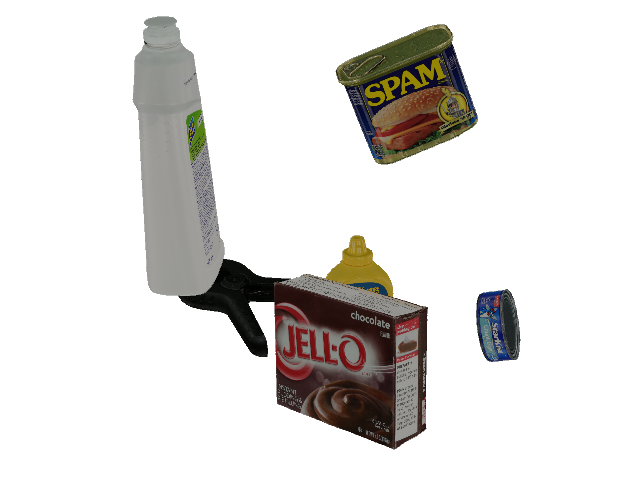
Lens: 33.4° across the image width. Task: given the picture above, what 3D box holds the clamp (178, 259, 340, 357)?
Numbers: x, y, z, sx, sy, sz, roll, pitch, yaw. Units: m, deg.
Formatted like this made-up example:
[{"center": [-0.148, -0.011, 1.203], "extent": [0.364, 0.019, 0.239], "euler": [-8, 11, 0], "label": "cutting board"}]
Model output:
[{"center": [-0.097, 0.064, 1.204], "extent": [0.210, 0.036, 0.164], "euler": [16, 29, 23], "label": "clamp"}]

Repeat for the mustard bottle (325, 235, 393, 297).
[{"center": [0.051, 0.085, 1.447], "extent": [0.096, 0.192, 0.058], "euler": [-4, 21, -7], "label": "mustard bottle"}]

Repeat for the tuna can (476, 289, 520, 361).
[{"center": [0.214, 0.103, 1.284], "extent": [0.034, 0.086, 0.086], "euler": [-8, -3, 21], "label": "tuna can"}]

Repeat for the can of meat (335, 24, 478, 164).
[{"center": [0.075, -0.123, 0.909], "extent": [0.102, 0.084, 0.057], "euler": [-22, 26, 5], "label": "can of meat"}]

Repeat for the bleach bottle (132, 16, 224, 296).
[{"center": [-0.131, -0.079, 0.964], "extent": [0.068, 0.251, 0.102], "euler": [1, 29, 4], "label": "bleach bottle"}]

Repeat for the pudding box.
[{"center": [0.018, 0.077, 0.712], "extent": [0.114, 0.090, 0.039], "euler": [12, 20, 41], "label": "pudding box"}]
